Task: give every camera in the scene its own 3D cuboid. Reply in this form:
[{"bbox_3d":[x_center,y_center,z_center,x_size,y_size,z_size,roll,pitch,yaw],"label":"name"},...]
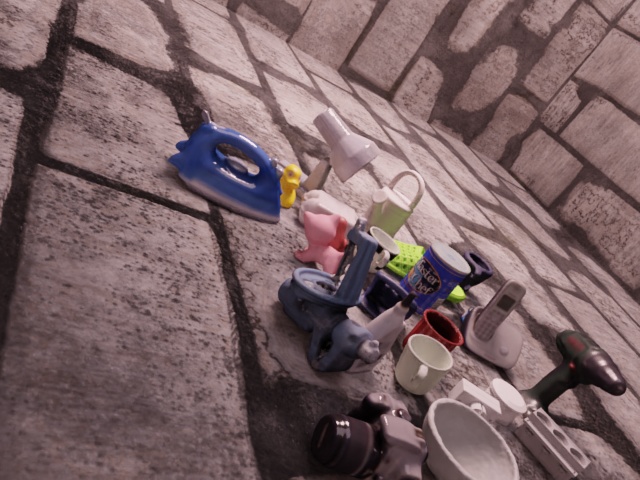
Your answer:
[{"bbox_3d":[0.063,0.260,0.757,0.137,0.100,0.143,26,26,-21],"label":"camera"}]

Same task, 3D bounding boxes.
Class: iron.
[{"bbox_3d":[-0.161,-0.145,1.149,0.259,0.141,0.118,27,25,-18],"label":"iron"}]

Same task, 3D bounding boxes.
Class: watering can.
[{"bbox_3d":[0.187,-0.090,1.446,0.101,0.194,0.173,39,24,8],"label":"watering can"}]

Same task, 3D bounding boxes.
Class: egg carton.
[{"bbox_3d":[0.021,-0.051,1.308,0.150,0.069,0.107,30,25,-13],"label":"egg carton"}]

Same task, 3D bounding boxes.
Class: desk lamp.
[{"bbox_3d":[0.015,-0.197,1.390,0.203,0.213,0.118,38,24,4],"label":"desk lamp"}]

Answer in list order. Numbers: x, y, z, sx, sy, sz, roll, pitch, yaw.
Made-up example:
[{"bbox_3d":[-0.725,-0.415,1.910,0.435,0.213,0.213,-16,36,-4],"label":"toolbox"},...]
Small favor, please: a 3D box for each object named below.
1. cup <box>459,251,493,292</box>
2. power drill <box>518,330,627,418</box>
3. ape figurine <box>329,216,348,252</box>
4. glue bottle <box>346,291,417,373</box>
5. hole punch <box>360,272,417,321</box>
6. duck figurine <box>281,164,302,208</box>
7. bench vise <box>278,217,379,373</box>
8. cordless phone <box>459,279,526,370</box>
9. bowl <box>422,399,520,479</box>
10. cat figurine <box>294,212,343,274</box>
[{"bbox_3d":[0.390,0.095,1.500,0.091,0.095,0.118,36,24,0],"label":"cup"},{"bbox_3d":[0.499,0.288,1.152,0.076,0.208,0.229,32,24,-8],"label":"power drill"},{"bbox_3d":[0.028,-0.011,1.218,0.078,0.092,0.076,35,24,-2],"label":"ape figurine"},{"bbox_3d":[0.103,0.146,0.929,0.078,0.173,0.037,8,36,-46],"label":"glue bottle"},{"bbox_3d":[0.143,0.113,1.145,0.108,0.091,0.101,42,24,13],"label":"hole punch"},{"bbox_3d":[-0.076,-0.136,1.313,0.078,0.086,0.104,20,29,-32],"label":"duck figurine"},{"bbox_3d":[0.046,0.087,0.903,0.207,0.219,0.122,44,25,18],"label":"bench vise"},{"bbox_3d":[0.406,0.181,1.252,0.148,0.185,0.094,29,25,-15],"label":"cordless phone"},{"bbox_3d":[0.211,0.328,0.862,0.168,0.074,0.167,29,25,-15],"label":"bowl"},{"bbox_3d":[0.010,0.004,1.134,0.127,0.117,0.067,43,25,16],"label":"cat figurine"}]
